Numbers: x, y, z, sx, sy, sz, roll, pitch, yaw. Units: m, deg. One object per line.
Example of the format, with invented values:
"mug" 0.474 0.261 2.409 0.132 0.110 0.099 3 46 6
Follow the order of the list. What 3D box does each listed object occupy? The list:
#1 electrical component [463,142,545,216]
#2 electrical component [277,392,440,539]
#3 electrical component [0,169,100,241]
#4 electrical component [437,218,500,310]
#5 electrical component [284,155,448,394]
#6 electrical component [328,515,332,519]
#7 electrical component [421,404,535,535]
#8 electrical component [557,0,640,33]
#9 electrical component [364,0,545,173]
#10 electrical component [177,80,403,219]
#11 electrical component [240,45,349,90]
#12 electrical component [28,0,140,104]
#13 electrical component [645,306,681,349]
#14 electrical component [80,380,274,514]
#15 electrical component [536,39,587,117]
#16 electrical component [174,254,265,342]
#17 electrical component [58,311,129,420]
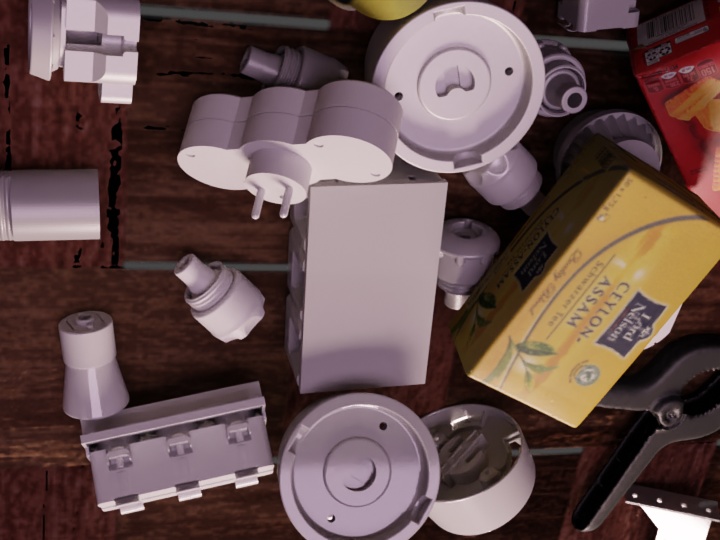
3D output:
"electrical component" 0.102 -0.061 0.726 0.043 0.043 0.062 -44 121 9
"electrical component" -0.005 0.134 0.732 0.108 0.060 0.108 0 90 -12
"electrical component" -0.200 -0.039 0.651 0.081 0.043 0.043 -2 117 -14
"electrical component" 0.070 -0.002 0.748 0.048 0.048 0.062 -5 125 -13
"electrical component" 0.000 0.000 0.718 0.089 0.061 0.150 -3 118 -14
"electrical component" -0.013 0.155 0.800 0.078 0.058 0.057 -8 122 -12
"electrical component" 0.078 0.144 0.797 0.099 0.099 0.064 -32 127 2
"electrical component" 0.152 -0.184 0.676 0.081 0.042 0.063 -7 120 -12
"electrical component" 0.054 -0.122 0.669 0.108 0.060 0.108 -5 120 -9
"electrical component" -0.046 -0.063 0.628 0.138 0.073 0.052 -1 154 27
"electrical component" -0.042 -0.117 0.656 0.062 0.043 0.043 20 110 -23
"electrical component" -0.157 -0.135 0.606 0.057 0.058 0.078 0 117 -19
"electrical component" 0.193 0.016 0.788 0.080 0.051 0.080 -7 119 -12
"electrical component" -0.123 0.123 0.739 0.121 0.063 0.078 -11 162 -10
"electrical component" 0.125 -0.118 0.691 0.048 0.062 0.048 -7 118 -12
"electrical component" -0.095 0.015 0.710 0.043 0.043 0.062 -40 119 7
"electrical component" -0.179 0.060 0.713 0.044 0.044 0.065 -7 114 -12
